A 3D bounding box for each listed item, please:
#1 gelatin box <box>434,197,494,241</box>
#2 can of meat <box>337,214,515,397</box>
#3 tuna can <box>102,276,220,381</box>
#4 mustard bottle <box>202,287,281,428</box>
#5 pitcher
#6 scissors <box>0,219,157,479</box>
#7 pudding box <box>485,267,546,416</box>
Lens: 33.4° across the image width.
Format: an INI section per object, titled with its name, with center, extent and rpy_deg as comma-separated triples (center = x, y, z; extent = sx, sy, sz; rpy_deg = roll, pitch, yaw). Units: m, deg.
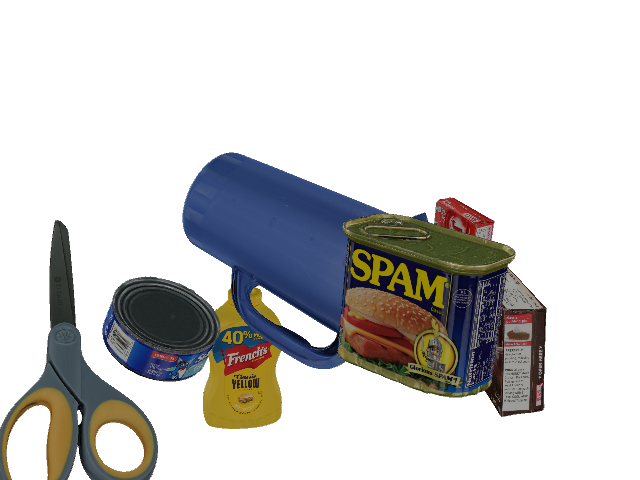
[gelatin box]
center = 0.163, 0.004, 1.245
extent = 0.030, 0.089, 0.073
rpy_deg = -14, 32, -30
[can of meat]
center = 0.059, 0.038, 0.634
extent = 0.102, 0.084, 0.057
rpy_deg = 18, 22, 37
[tuna can]
center = -0.122, 0.068, 0.818
extent = 0.086, 0.034, 0.086
rpy_deg = 19, 30, -12
[mustard bottle]
center = -0.093, 0.132, 1.296
extent = 0.096, 0.192, 0.058
rpy_deg = -1, 18, -11
[pitcher]
center = -0.023, 0.011, 1.065
extent = 0.243, 0.145, 0.149
rpy_deg = 26, 28, 27
[scissors]
center = -0.133, 0.070, 0.628
extent = 0.096, 0.201, 0.016
rpy_deg = 14, -45, -8
[pudding box]
center = 0.150, 0.079, 0.867
extent = 0.039, 0.090, 0.113
rpy_deg = -4, 15, -7
